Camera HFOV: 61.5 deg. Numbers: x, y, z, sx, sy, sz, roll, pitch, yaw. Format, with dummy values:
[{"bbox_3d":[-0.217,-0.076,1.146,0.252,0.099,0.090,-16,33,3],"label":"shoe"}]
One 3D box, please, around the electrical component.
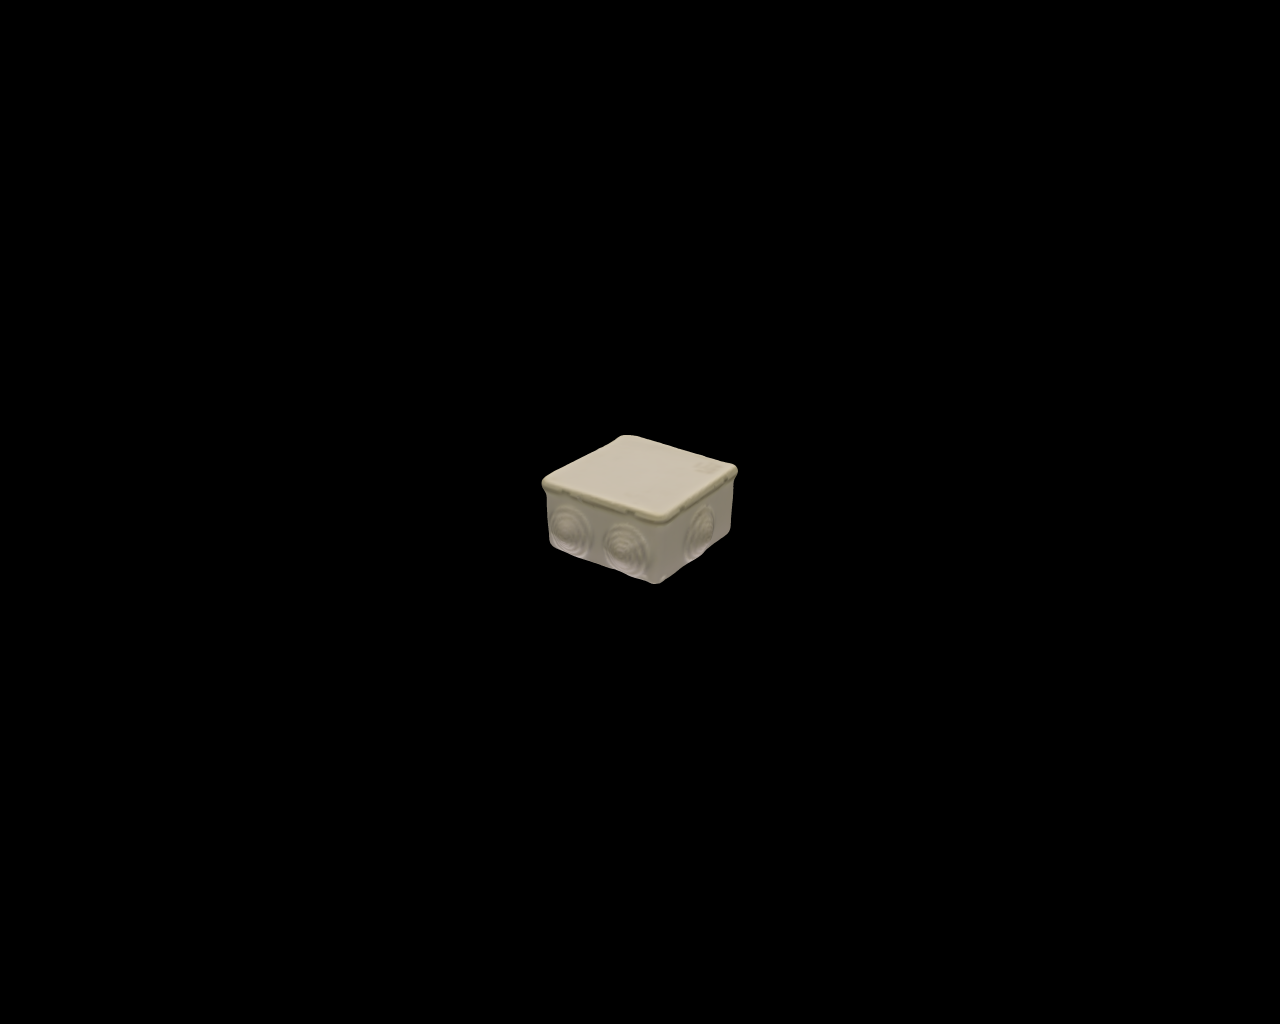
[{"bbox_3d":[0.001,-0.003,0.650,0.100,0.048,0.100,18,32,31],"label":"electrical component"}]
